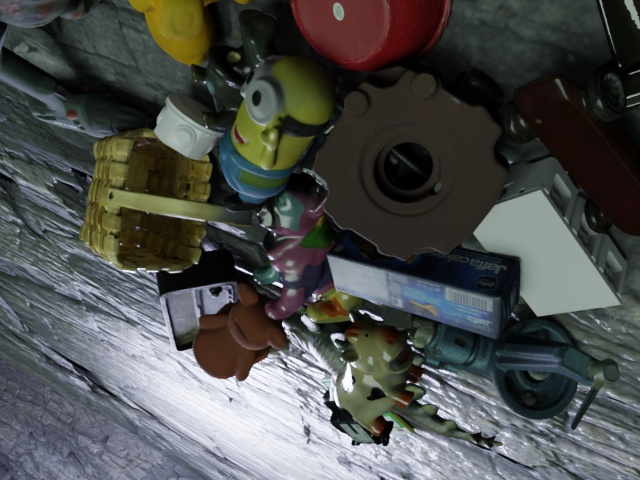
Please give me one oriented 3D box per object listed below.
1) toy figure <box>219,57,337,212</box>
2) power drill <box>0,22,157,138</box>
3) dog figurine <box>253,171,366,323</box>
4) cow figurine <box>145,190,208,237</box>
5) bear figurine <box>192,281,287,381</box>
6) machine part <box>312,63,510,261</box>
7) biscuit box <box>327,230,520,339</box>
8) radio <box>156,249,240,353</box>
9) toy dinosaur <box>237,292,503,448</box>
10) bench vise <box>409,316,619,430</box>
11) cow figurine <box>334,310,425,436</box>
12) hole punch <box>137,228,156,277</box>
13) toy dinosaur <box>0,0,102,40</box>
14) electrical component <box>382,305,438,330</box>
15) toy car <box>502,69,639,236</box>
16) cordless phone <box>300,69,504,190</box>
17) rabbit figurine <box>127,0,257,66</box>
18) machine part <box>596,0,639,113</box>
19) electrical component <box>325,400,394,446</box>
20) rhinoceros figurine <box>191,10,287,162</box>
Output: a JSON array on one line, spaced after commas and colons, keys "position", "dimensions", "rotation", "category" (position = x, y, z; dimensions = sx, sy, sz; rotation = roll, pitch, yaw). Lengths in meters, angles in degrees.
[{"position": [-0.049, -0.103, 0.537], "dimensions": [0.082, 0.089, 0.180], "rotation": [51, 141, 17], "category": "toy figure"}, {"position": [-0.358, -0.208, 0.723], "dimensions": [0.232, 0.086, 0.207], "rotation": [15, 175, 35], "category": "power drill"}, {"position": [-0.001, -0.002, 0.690], "dimensions": [0.191, 0.109, 0.219], "rotation": [6, 127, -20], "category": "dog figurine"}, {"position": [-0.255, -0.063, 0.861], "dimensions": [0.167, 0.068, 0.098], "rotation": [26, 153, 15], "category": "cow figurine"}, {"position": [-0.109, 0.130, 0.815], "dimensions": [0.120, 0.132, 0.196], "rotation": [50, 125, 5], "category": "bear figurine"}, {"position": [0.082, -0.068, 0.494], "dimensions": [0.179, 0.056, 0.179], "rotation": [5, 113, 11], "category": "machine part"}, {"position": [0.109, 0.039, 0.584], "dimensions": [0.203, 0.063, 0.059], "rotation": [14, 135, 33], "category": "biscuit box"}, {"position": [-0.210, 0.111, 0.952], "dimensions": [0.229, 0.131, 0.073], "rotation": [102, 153, -55], "category": "radio"}, {"position": [0.065, 0.206, 0.874], "dimensions": [0.471, 0.105, 0.198], "rotation": [34, 143, 0], "category": "toy dinosaur"}, {"position": [0.229, 0.135, 0.630], "dimensions": [0.223, 0.129, 0.240], "rotation": [33, 165, -9], "category": "bench vise"}, {"position": [0.070, 0.175, 0.728], "dimensions": [0.127, 0.085, 0.194], "rotation": [28, 137, 6], "category": "cow figurine"}, {"position": [-0.279, 0.003, 0.936], "dimensions": [0.116, 0.092, 0.142], "rotation": [32, 148, 11], "category": "hole punch"}, {"position": [-0.297, -0.293, 0.528], "dimensions": [0.131, 0.192, 0.404], "rotation": [40, 143, -3], "category": "toy dinosaur"}, {"position": [0.097, 0.077, 0.649], "dimensions": [0.094, 0.021, 0.063], "rotation": [3, 103, 38], "category": "electrical component"}, {"position": [0.238, -0.070, 0.450], "dimensions": [0.202, 0.053, 0.089], "rotation": [38, 159, -24], "category": "toy car"}, {"position": [0.077, -0.115, 0.542], "dimensions": [0.146, 0.089, 0.184], "rotation": [39, 133, -3], "category": "cordless phone"}, {"position": [-0.150, -0.245, 0.536], "dimensions": [0.162, 0.122, 0.173], "rotation": [36, 163, 3], "category": "rabbit figurine"}, {"position": [0.233, -0.157, 0.389], "dimensions": [0.084, 0.039, 0.138], "rotation": [-3, 131, 47], "category": "machine part"}, {"position": [0.054, 0.272, 0.838], "dimensions": [0.075, 0.048, 0.119], "rotation": [-18, 122, 38], "category": "electrical component"}, {"position": [-0.076, -0.157, 0.577], "dimensions": [0.112, 0.073, 0.190], "rotation": [-10, 156, -10], "category": "rhinoceros figurine"}]
